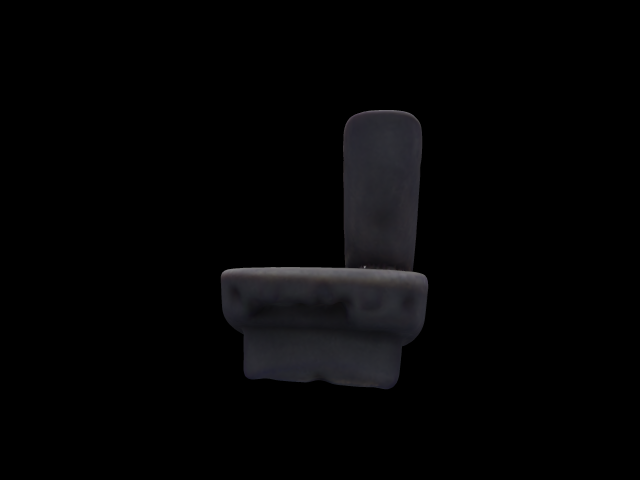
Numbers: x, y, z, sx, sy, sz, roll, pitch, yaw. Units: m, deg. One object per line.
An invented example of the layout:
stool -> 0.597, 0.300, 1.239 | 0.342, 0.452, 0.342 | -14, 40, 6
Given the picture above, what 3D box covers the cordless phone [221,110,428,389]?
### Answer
cordless phone -> 0.004, 0.001, 0.400 | 0.147, 0.185, 0.094 | 0, 21, 0
